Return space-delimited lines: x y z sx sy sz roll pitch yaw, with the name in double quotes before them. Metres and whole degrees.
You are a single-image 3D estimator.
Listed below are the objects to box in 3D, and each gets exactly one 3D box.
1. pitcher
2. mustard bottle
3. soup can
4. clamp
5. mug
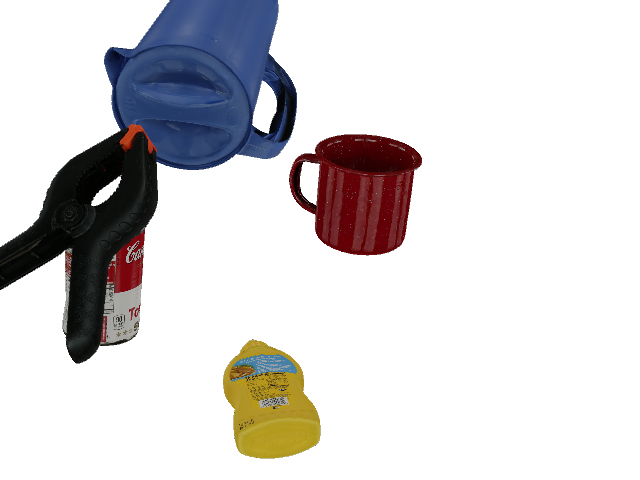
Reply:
"pitcher" -0.103 -0.183 1.068 0.145 0.149 0.242 -8 35 16
"mustard bottle" -0.065 0.176 1.261 0.096 0.058 0.192 -8 30 -10
"soup can" -0.187 0.031 0.917 0.068 0.102 0.068 6 20 -2
"clamp" -0.171 -0.006 0.714 0.120 0.171 0.039 13 -30 16
"mug" 0.027 -0.042 0.941 0.117 0.081 0.093 13 27 15
